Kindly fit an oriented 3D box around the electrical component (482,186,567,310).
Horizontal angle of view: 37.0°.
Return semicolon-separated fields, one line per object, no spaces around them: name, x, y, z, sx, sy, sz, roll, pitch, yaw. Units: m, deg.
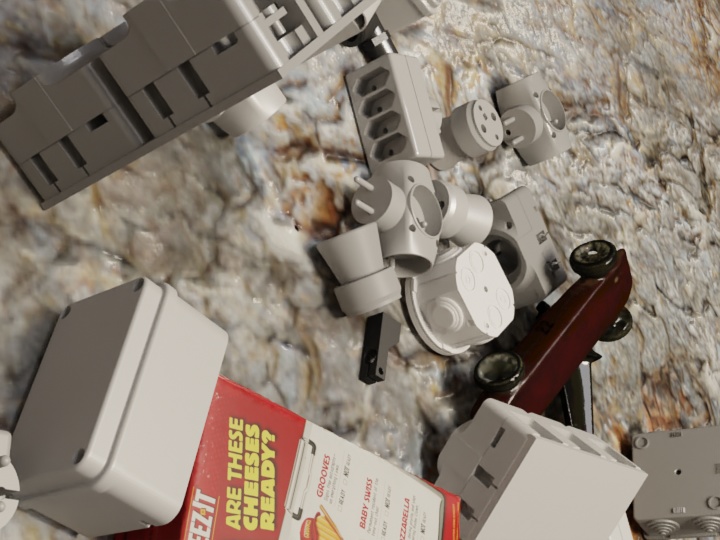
electrical component;0.125;-0.016;0.895;0.056;0.050;0.089;-31;98;-52

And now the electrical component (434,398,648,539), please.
electrical component;0.128;0.157;0.784;0.150;0.062;0.089;23;99;-43

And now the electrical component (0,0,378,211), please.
electrical component;-0.096;-0.109;0.558;0.060;0.186;0.105;57;39;-16

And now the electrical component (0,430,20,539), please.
electrical component;-0.173;0.097;0.460;0.047;0.077;0.065;22;57;-44

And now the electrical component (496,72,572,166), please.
electrical component;0.153;-0.135;0.988;0.079;0.044;0.077;-33;99;-52

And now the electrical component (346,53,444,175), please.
electrical component;0.038;-0.119;0.840;0.076;0.047;0.083;-4;77;-51

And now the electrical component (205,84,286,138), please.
electrical component;-0.094;-0.119;0.681;0.077;0.044;0.079;54;40;-19

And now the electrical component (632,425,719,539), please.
electrical component;0.292;0.190;0.965;0.048;0.100;0.099;47;41;-45

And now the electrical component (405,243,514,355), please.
electrical component;0.076;0.021;0.817;0.080;0.051;0.080;25;56;-42

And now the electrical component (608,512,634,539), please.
electrical component;0.208;0.240;0.880;0.076;0.047;0.083;-3;76;-51

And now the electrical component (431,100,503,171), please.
electrical component;0.083;-0.111;0.884;0.045;0.055;0.045;25;56;-42

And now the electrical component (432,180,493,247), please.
electrical component;0.071;-0.044;0.848;0.055;0.045;0.045;17;61;-46

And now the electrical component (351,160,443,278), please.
electrical component;0.021;-0.044;0.783;0.079;0.044;0.077;28;53;-47

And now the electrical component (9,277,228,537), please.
electrical component;-0.122;0.067;0.535;0.057;0.078;0.113;41;45;-35

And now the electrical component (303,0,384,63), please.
electrical component;-0.044;-0.186;0.717;0.078;0.113;0.057;48;45;-25

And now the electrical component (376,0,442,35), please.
electrical component;0.024;-0.271;0.885;0.109;0.056;0.108;45;44;-28

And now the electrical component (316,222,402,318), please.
electrical component;0.000;0.000;0.740;0.045;0.045;0.055;-23;93;-52
